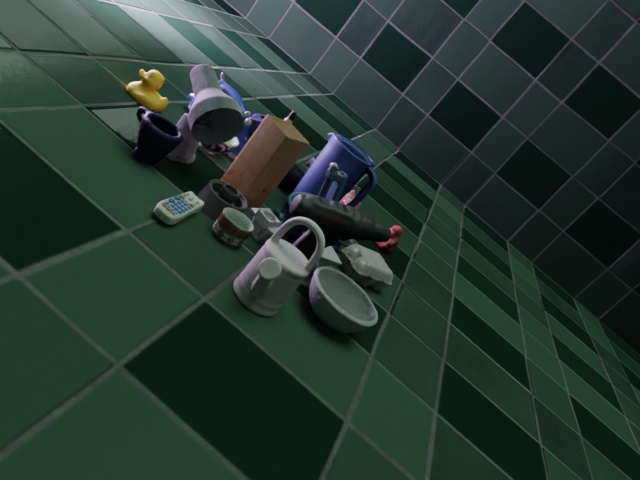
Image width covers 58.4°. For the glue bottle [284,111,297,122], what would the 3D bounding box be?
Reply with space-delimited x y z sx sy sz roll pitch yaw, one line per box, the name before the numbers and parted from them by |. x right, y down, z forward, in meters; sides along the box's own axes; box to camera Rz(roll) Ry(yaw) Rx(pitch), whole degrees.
glue bottle | -0.122 -0.308 1.682 0.078 0.173 0.037 38 21 -6

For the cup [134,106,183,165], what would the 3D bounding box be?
cup | -0.359 -0.214 1.208 0.117 0.095 0.092 44 21 9

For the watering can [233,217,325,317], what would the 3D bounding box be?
watering can | -0.067 0.045 1.047 0.101 0.194 0.173 34 22 -15

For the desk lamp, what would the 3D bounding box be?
desk lamp | -0.283 -0.276 1.293 0.118 0.213 0.202 13 34 -50

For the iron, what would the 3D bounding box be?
iron | -0.250 -0.340 1.574 0.119 0.141 0.257 6 39 -55

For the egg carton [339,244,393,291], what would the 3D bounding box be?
egg carton | 0.119 0.071 1.479 0.151 0.069 0.107 21 28 -41

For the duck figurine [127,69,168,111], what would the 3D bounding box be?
duck figurine | -0.424 -0.385 1.449 0.105 0.086 0.077 37 21 -9

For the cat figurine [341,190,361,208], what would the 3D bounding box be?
cat figurine | 0.077 -0.092 1.665 0.067 0.117 0.128 49 23 22

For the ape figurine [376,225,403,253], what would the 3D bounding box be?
ape figurine | 0.218 -0.009 1.772 0.076 0.092 0.078 35 22 -13

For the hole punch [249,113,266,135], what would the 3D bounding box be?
hole punch | -0.182 -0.367 1.812 0.101 0.091 0.109 38 21 -6

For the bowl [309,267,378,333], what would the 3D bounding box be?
bowl | 0.035 0.138 1.199 0.168 0.074 0.167 34 22 -15

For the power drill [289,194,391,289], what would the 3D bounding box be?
power drill | 0.011 0.004 1.238 0.230 0.208 0.075 29 24 -26

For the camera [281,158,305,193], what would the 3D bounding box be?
camera | -0.103 -0.205 1.611 0.136 0.100 0.143 46 22 15

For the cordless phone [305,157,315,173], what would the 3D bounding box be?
cordless phone | 0.021 -0.216 1.723 0.094 0.185 0.147 25 26 -34

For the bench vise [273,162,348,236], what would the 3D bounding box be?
bench vise | 0.010 -0.086 1.399 0.208 0.219 0.121 10 36 -52
